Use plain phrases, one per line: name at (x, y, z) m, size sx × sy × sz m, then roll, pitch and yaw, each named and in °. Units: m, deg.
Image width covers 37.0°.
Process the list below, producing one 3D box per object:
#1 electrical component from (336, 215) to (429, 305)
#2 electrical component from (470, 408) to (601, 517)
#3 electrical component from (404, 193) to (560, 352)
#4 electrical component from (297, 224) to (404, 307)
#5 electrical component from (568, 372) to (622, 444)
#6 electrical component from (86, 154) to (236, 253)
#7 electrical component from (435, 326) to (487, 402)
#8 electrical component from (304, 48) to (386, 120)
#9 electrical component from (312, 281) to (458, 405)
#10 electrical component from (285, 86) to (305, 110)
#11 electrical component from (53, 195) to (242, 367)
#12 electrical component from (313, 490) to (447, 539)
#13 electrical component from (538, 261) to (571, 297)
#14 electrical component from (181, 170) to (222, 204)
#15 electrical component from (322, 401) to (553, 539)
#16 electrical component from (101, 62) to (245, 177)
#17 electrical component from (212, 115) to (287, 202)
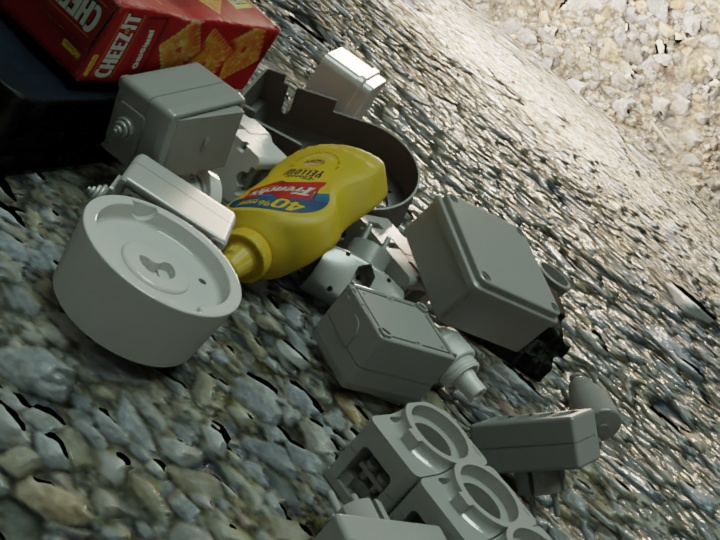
electrical component at (0.022, -0.002, 0.941) m, size 0.056 × 0.050 × 0.089 m, roll 7°, pitch 38°, yaw -52°
electrical component at (0.133, 0.147, 0.803) m, size 0.047 × 0.083 × 0.075 m, roll -2°, pitch 83°, yaw -59°
electrical component at (0.103, 0.002, 0.918) m, size 0.109 × 0.056 × 0.108 m, roll 22°, pitch 36°, yaw -38°
electrical component at (0.000, 0.000, 0.877) m, size 0.077 × 0.079 × 0.043 m, roll 32°, pitch -21°, yaw -14°
electrical component at (0.214, 0.125, 1.004) m, size 0.040 × 0.040 × 0.078 m, roll 27°, pitch 25°, yaw -27°
electrical component at (-0.141, -0.032, 0.731) m, size 0.096 × 0.061 × 0.061 m, roll 33°, pitch 22°, yaw -12°
electrical component at (0.077, 0.079, 0.876) m, size 0.062 × 0.043 × 0.043 m, roll 50°, pitch 24°, yaw 24°
electrical component at (-0.031, -0.161, 1.090) m, size 0.057 × 0.113 × 0.078 m, roll 36°, pitch 22°, yaw 1°
electrical component at (0.020, 0.059, 0.803) m, size 0.096 × 0.061 × 0.061 m, roll 19°, pitch 29°, yaw -41°
electrical component at (-0.037, -0.164, 1.177) m, size 0.077 × 0.044 × 0.079 m, roll 38°, pitch 21°, yaw -1°
electrical component at (-0.134, 0.012, 0.656) m, size 0.108 × 0.060 × 0.108 m, roll 32°, pitch 22°, yaw -15°
electrical component at (0.003, 0.155, 0.606) m, size 0.083 × 0.047 × 0.075 m, roll 18°, pitch 29°, yaw -41°
electrical component at (0.190, 0.025, 1.145) m, size 0.045 × 0.055 × 0.045 m, roll 32°, pitch 22°, yaw -15°
electrical component at (-0.138, -0.058, 0.811) m, size 0.055 × 0.048 × 0.066 m, roll 9°, pitch 35°, yaw -38°
electrical component at (0.062, 0.159, 0.670) m, size 0.089 × 0.061 × 0.150 m, roll 5°, pitch 39°, yaw -54°
electrical component at (-0.136, -0.103, 0.774) m, size 0.061 × 0.061 × 0.096 m, roll 38°, pitch 34°, yaw 19°
electrical component at (-0.113, -0.106, 0.936) m, size 0.089 × 0.050 × 0.056 m, roll 45°, pitch 23°, yaw 16°
